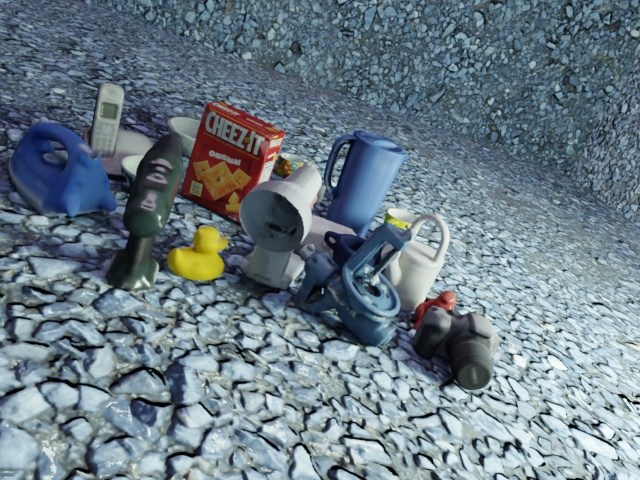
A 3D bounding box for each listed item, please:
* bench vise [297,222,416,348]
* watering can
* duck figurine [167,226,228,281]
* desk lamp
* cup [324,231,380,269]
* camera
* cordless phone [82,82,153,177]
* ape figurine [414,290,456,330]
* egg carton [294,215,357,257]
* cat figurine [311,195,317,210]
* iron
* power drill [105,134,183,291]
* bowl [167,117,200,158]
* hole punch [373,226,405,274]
[{"bbox_3d":[0.059,0.052,0.964,0.207,0.220,0.121,23,23,3],"label":"bench vise"},{"bbox_3d":[0.191,0.040,1.141,0.100,0.194,0.173,32,25,21],"label":"watering can"},{"bbox_3d":[-0.204,0.016,0.977,0.105,0.086,0.077,1,31,-40],"label":"duck figurine"},{"bbox_3d":[-0.069,-0.024,1.023,0.118,0.213,0.203,25,23,7],"label":"desk lamp"},{"bbox_3d":[0.048,0.042,1.134,0.117,0.095,0.092,29,24,15],"label":"cup"},{"bbox_3d":[0.248,0.185,0.998,0.143,0.101,0.137,21,23,-2],"label":"camera"},{"bbox_3d":[-0.409,-0.225,1.189,0.148,0.185,0.093,1,31,-40],"label":"cordless phone"},{"bbox_3d":[0.229,0.136,1.097,0.077,0.092,0.076,36,27,29],"label":"ape figurine"},{"bbox_3d":[0.011,0.004,1.215,0.150,0.069,0.107,20,23,-5],"label":"egg carton"},{"bbox_3d":[-0.058,-0.086,1.288,0.128,0.118,0.067,-4,34,-46],"label":"cat figurine"},{"bbox_3d":[-0.470,-0.144,1.017,0.257,0.141,0.119,33,26,24],"label":"iron"},{"bbox_3d":[-0.266,-0.039,0.886,0.076,0.208,0.229,15,24,-16],"label":"power drill"},{"bbox_3d":[-0.314,-0.249,1.465,0.167,0.075,0.167,19,23,-8],"label":"bowl"},{"bbox_3d":[0.169,0.029,1.276,0.109,0.091,0.100,5,28,-34],"label":"hole punch"}]
